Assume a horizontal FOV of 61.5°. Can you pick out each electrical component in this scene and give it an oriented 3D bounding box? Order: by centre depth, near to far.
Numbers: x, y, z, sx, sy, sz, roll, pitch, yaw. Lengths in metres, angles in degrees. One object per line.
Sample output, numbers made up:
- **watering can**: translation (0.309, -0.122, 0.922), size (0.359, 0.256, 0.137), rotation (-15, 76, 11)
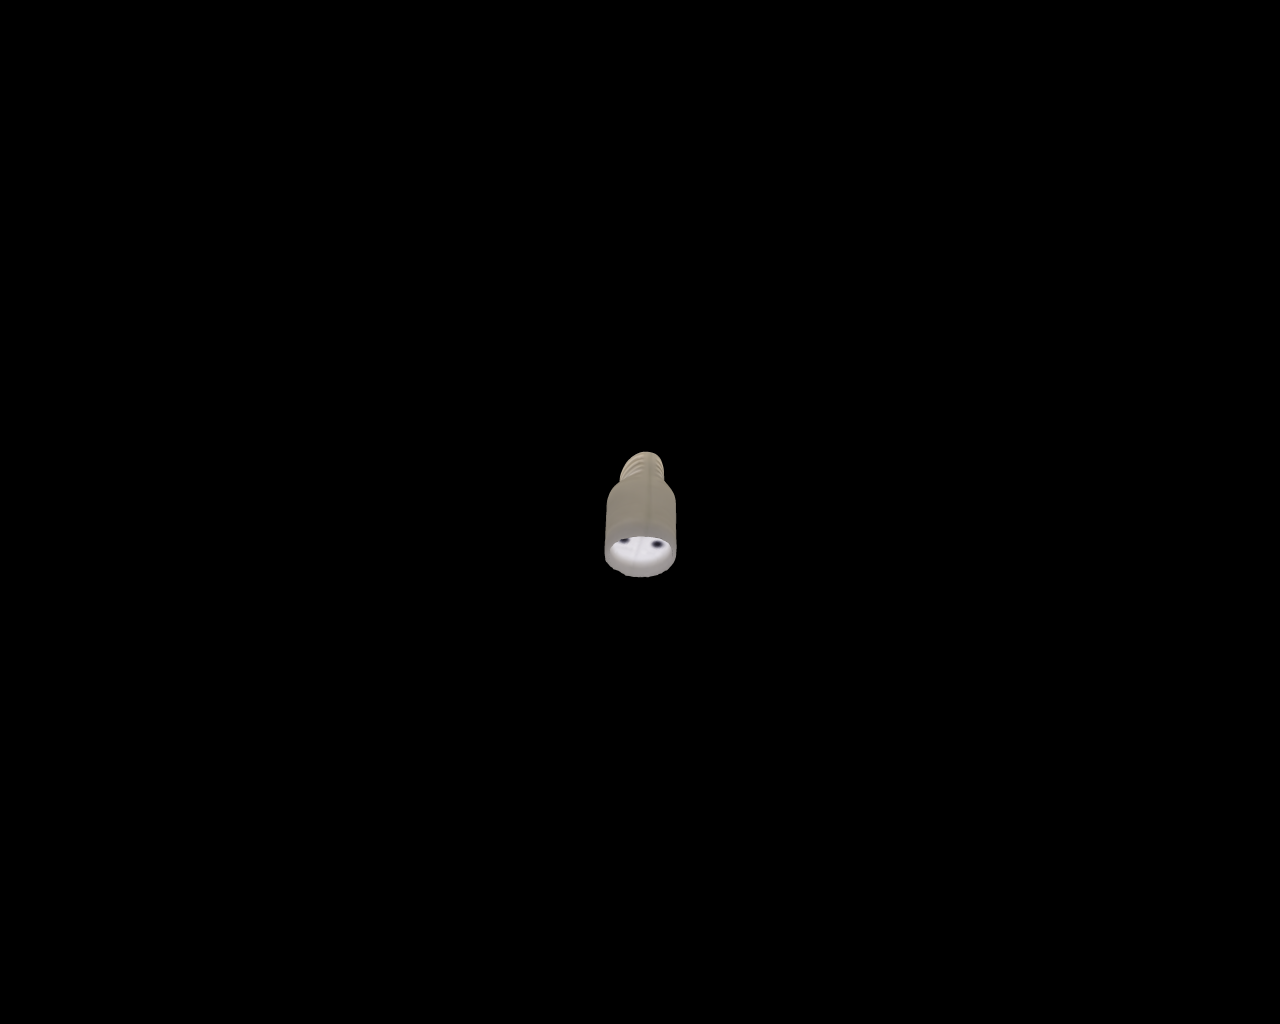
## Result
- **electrical component**: translation (0.001, -0.003, 0.650), size (0.043, 0.081, 0.043), rotation (0, -42, 0)
